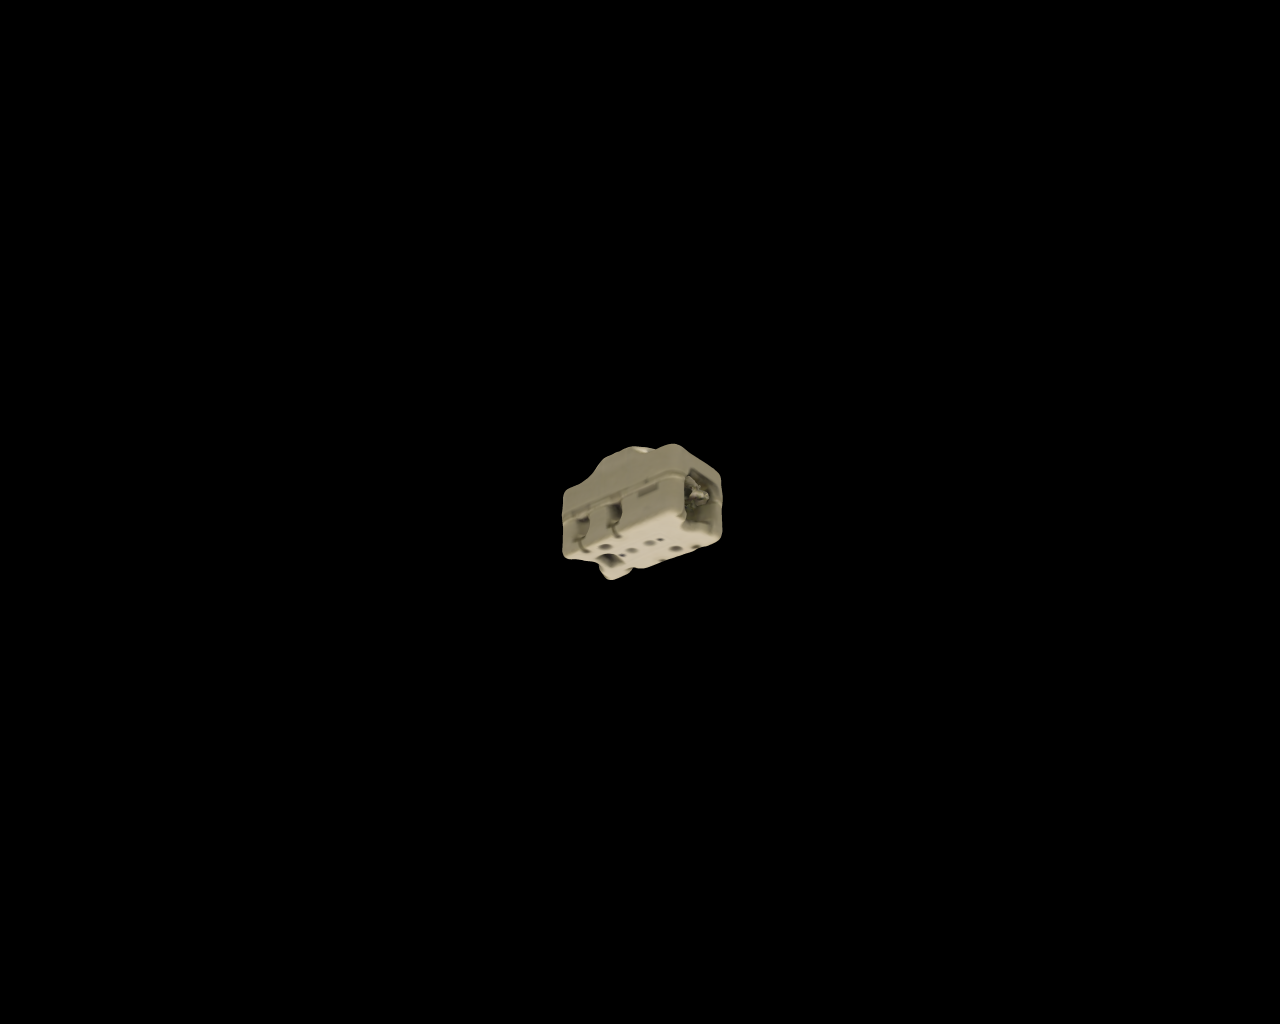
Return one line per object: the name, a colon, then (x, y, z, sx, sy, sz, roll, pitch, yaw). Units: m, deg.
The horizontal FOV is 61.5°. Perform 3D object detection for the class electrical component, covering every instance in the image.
electrical component: (0.001, -0.003, 0.650, 0.089, 0.056, 0.050, -22, -36, 34)
